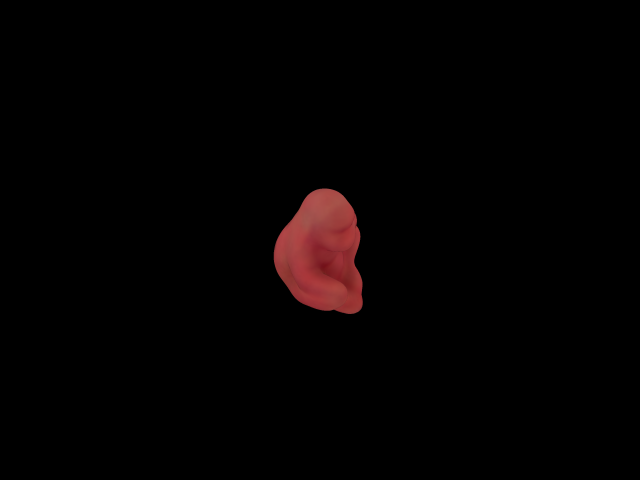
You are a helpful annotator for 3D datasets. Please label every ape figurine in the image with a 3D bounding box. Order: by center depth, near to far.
[{"bbox_3d":[0.004,0.001,0.400,0.076,0.092,0.078,26,60,17],"label":"ape figurine"}]
